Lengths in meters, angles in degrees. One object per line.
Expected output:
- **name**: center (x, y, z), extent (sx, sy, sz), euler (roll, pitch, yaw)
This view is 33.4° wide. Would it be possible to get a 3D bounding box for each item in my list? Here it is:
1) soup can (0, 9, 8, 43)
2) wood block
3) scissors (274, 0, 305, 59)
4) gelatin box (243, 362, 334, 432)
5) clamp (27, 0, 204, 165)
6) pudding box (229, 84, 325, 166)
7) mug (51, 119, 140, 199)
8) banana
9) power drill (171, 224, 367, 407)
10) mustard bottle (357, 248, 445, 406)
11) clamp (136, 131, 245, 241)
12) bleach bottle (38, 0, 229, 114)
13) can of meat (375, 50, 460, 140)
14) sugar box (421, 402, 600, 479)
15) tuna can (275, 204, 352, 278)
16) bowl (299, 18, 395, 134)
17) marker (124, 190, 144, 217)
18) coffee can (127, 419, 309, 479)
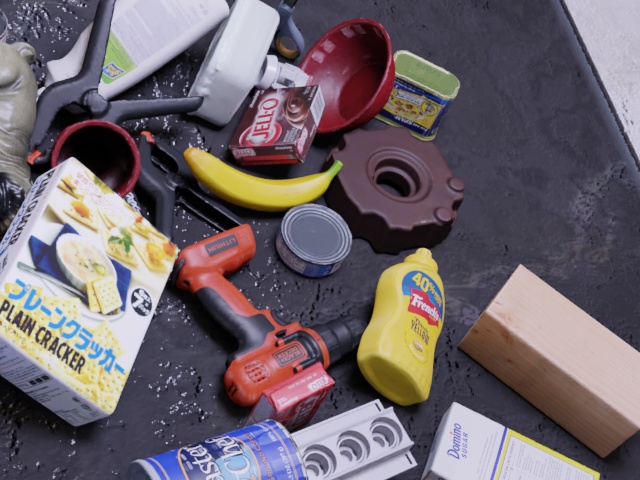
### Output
- **soup can**: center (-0.392, -0.212, 1.208), extent (0.068, 0.102, 0.068), euler (11, 52, -14)
- **wood block**: center (0.274, 0.138, 1.212), extent (0.206, 0.090, 0.090), euler (37, 54, 9)
- **scissors**: center (-0.032, -0.280, 1.356), extent (0.096, 0.202, 0.016), euler (37, 66, -23)
- **gelatin box**: center (-0.032, 0.168, 1.071), extent (0.073, 0.089, 0.030), euler (-23, 66, -33)
- **clamp**: center (-0.259, -0.166, 1.211), extent (0.210, 0.036, 0.164), euler (-37, 101, -13)
- **pudding box**: center (-0.050, -0.140, 1.302), extent (0.090, 0.039, 0.113), euler (-1, 44, 23)
- **mug**: center (-0.248, -0.075, 1.161), extent (0.093, 0.082, 0.117), euler (-3, 100, -19)
- **banana**: center (-0.069, -0.067, 1.239), extent (0.197, 0.070, 0.037), euler (2, 12, -28)
- **power drill**: center (-0.059, 0.073, 1.154), extent (0.184, 0.057, 0.188), euler (-22, 64, -37)
- **mustard bottle**: center (0.099, 0.083, 1.195), extent (0.096, 0.058, 0.191), euler (45, 42, -27)
- **clamp**: center (-0.157, -0.055, 1.225), extent (0.120, 0.039, 0.171), euler (3, 51, -40)
- **bleach bottle**: center (-0.235, -0.236, 1.263), extent (0.250, 0.068, 0.102), euler (-37, 97, -10)
- **can of meat**: center (0.124, -0.191, 1.406), extent (0.102, 0.084, 0.057), euler (26, 50, -2)
- **sugar box**: center (0.201, 0.253, 1.128), extent (0.176, 0.048, 0.093), euler (25, 50, 3)
- **tuna can**: center (-0.008, 0.002, 1.242), extent (0.086, 0.034, 0.086), euler (10, 52, -14)
- **bowl**: center (0.041, -0.198, 1.359), extent (0.055, 0.162, 0.162), euler (29, 40, -43)
- **marker**: center (-0.211, -0.035, 1.200), extent (0.020, 0.020, 0.121), euler (-11, 60, -28)
- **coffee can**: center (-0.094, 0.235, 0.988), extent (0.140, 0.103, 0.103), euler (-13, 60, -29)
